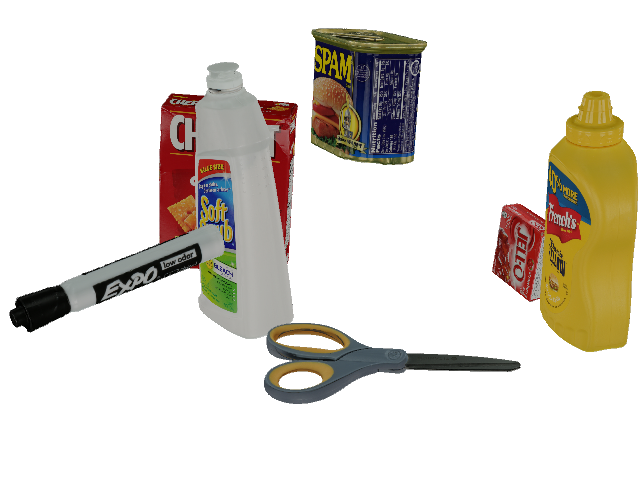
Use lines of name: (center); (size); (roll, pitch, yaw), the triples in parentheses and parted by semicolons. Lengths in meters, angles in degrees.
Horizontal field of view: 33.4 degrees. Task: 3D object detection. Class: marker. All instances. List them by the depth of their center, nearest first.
marker: (-0.106, 0.019, 0.563); (0.120, 0.020, 0.020); (-23, 12, -30)

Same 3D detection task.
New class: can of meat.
can of meat: (0.031, -0.104, 0.762); (0.057, 0.084, 0.102); (-4, 17, -22)

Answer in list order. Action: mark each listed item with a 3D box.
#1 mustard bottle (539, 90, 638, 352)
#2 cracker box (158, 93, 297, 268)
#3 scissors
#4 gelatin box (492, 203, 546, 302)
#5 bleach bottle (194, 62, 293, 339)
mustard bottle: (0.202, -0.019, 0.804); (0.058, 0.192, 0.096); (-7, 26, -8)
cracker box: (-0.118, -0.068, 1.345); (0.164, 0.214, 0.072); (5, 22, 2)
scissors: (0.044, 0.103, 0.825); (0.202, 0.016, 0.096); (10, 37, 21)
gelatin box: (0.231, 0.013, 1.206); (0.030, 0.089, 0.073); (-10, 31, -26)
bleach bottle: (-0.079, -0.039, 0.975); (0.068, 0.251, 0.103); (-22, 31, -31)
